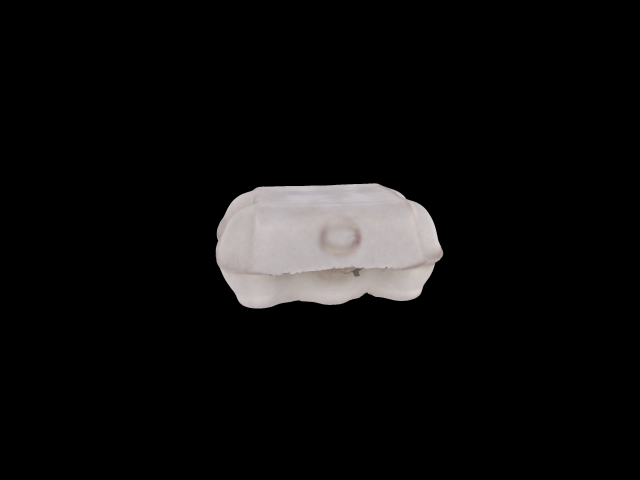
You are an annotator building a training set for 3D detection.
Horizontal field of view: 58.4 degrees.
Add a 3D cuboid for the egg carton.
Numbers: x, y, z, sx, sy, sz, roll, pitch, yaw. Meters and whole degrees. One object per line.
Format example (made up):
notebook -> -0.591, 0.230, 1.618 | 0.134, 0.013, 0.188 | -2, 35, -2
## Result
egg carton -> 0.004, 0.001, 0.400 | 0.150, 0.069, 0.107 | -3, 15, -9
